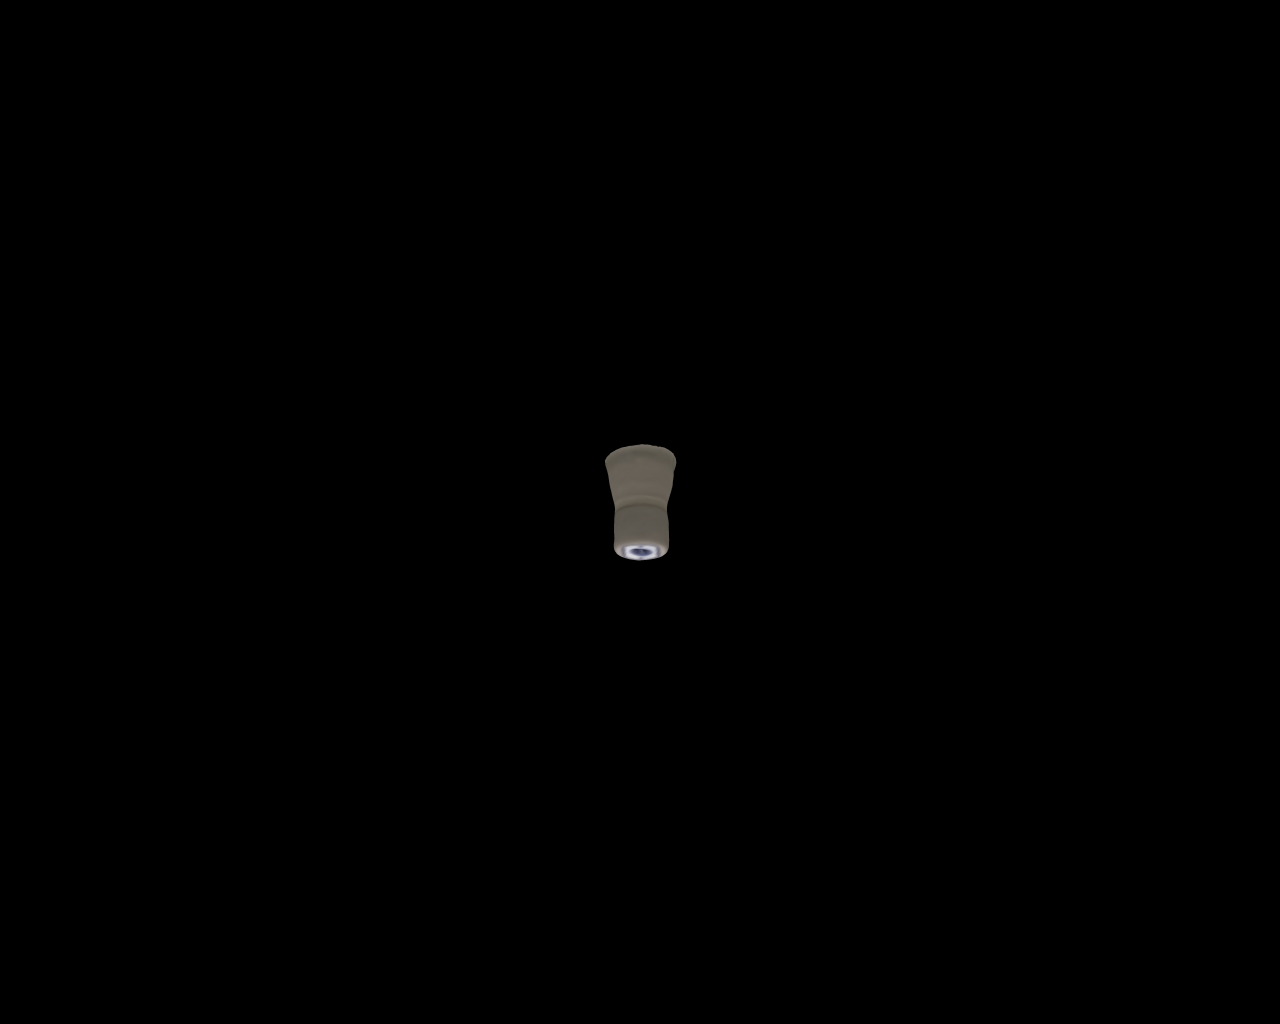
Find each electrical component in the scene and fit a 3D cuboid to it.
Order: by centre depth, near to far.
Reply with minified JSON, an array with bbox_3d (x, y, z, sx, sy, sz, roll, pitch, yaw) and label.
[{"bbox_3d":[0.001,-0.003,0.650,0.044,0.065,0.044,0,-23,0],"label":"electrical component"}]
